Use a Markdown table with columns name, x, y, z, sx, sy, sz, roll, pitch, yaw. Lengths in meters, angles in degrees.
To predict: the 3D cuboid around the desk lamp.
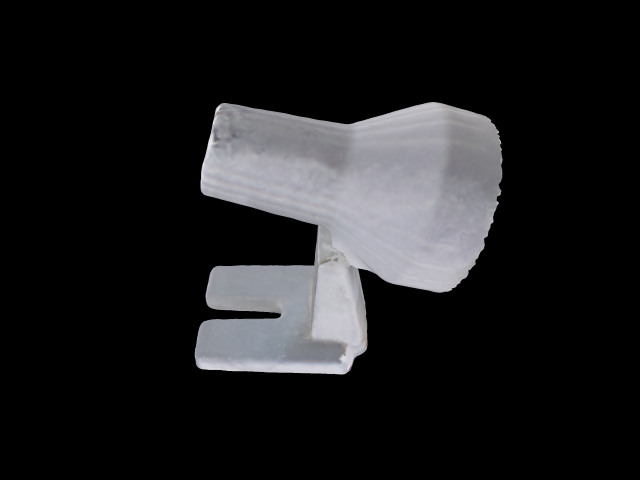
| name | x | y | z | sx | sy | sz | roll | pitch | yaw |
| --- | --- | --- | --- | --- | --- | --- | --- | --- | --- |
| desk lamp | 0.004 | 0.001 | 0.400 | 0.203 | 0.214 | 0.118 | 0 | 46 | 0 |
